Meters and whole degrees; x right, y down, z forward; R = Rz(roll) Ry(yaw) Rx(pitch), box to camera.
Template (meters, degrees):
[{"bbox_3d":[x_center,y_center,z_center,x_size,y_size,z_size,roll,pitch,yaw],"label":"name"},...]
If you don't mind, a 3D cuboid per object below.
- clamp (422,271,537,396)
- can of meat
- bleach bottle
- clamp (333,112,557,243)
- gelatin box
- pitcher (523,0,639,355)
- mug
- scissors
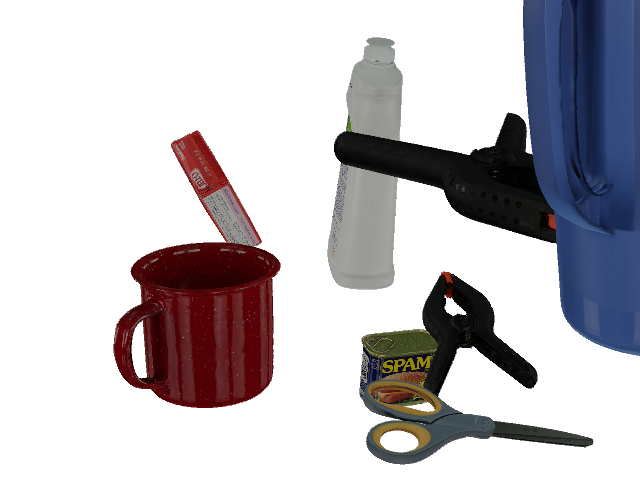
[{"bbox_3d":[0.167,0.103,1.162,0.120,0.171,0.039,4,-44,-5],"label":"clamp"},{"bbox_3d":[0.102,0.169,1.395,0.102,0.084,0.057,-4,25,-18],"label":"can of meat"},{"bbox_3d":[0.051,-0.081,1.102,0.068,0.251,0.102,0,28,-9],"label":"bleach bottle"},{"bbox_3d":[0.110,-0.048,0.764,0.164,0.036,0.210,-7,25,-14],"label":"clamp"},{"bbox_3d":[-0.089,-0.039,0.906,0.030,0.073,0.089,-30,-40,-2],"label":"gelatin box"},{"bbox_3d":[0.173,-0.062,0.557,0.149,0.243,0.145,-4,22,3],"label":"pitcher"},{"bbox_3d":[-0.079,0.057,0.670,0.093,0.081,0.117,15,23,38],"label":"mug"},{"bbox_3d":[0.127,0.172,0.920,0.202,0.016,0.096,17,42,15],"label":"scissors"}]
